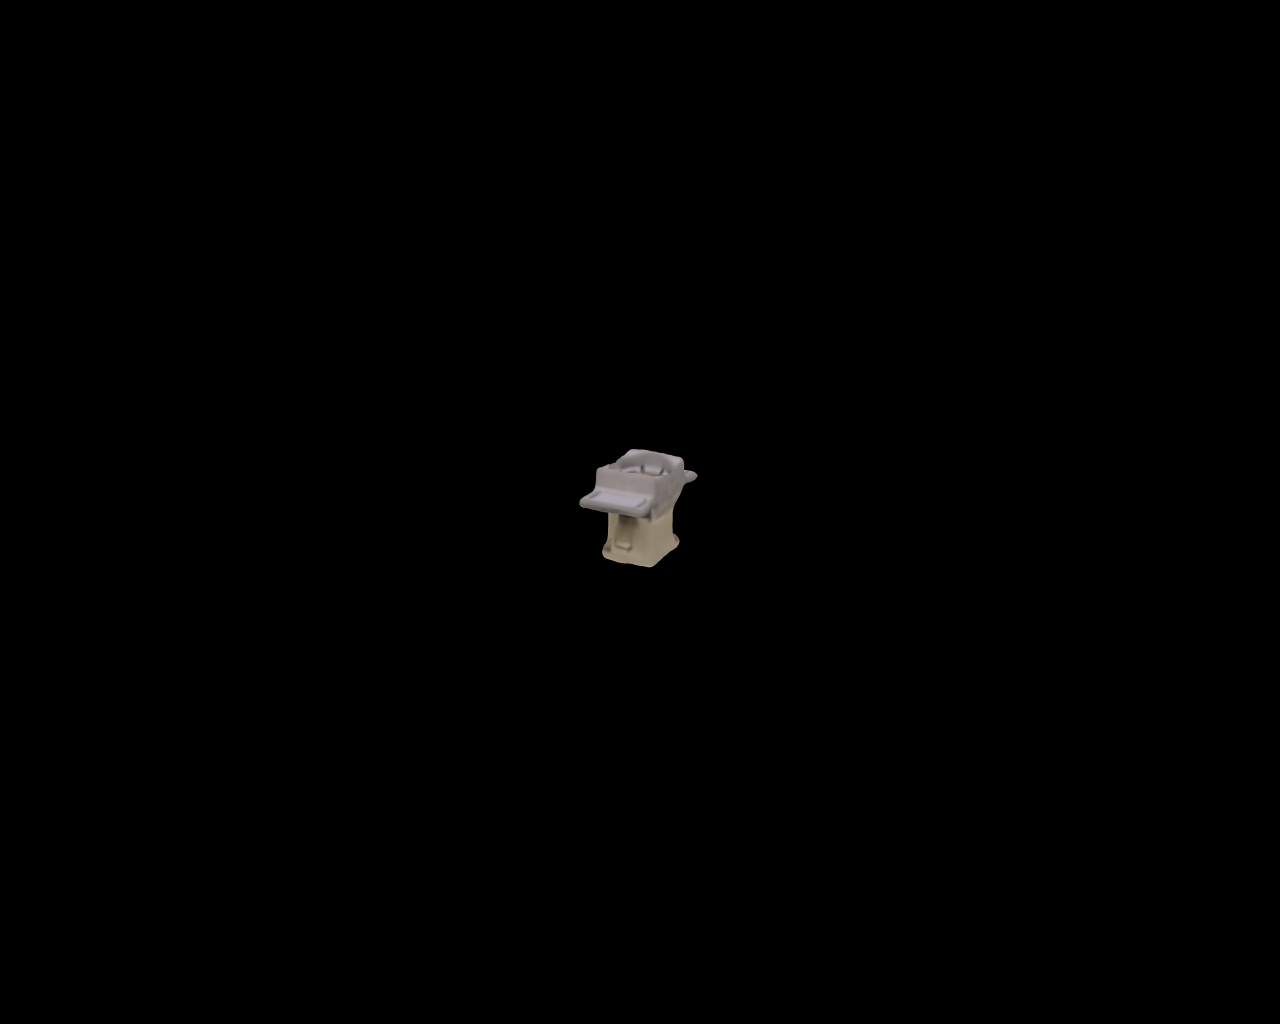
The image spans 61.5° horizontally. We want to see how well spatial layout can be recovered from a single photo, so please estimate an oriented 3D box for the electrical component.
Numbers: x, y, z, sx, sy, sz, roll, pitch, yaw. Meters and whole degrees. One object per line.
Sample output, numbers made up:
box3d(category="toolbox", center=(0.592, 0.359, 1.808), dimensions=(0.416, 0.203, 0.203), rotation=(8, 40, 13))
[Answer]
box3d(category="electrical component", center=(0.001, -0.003, 0.650), dimensions=(0.042, 0.063, 0.081), rotation=(10, 23, 26))
